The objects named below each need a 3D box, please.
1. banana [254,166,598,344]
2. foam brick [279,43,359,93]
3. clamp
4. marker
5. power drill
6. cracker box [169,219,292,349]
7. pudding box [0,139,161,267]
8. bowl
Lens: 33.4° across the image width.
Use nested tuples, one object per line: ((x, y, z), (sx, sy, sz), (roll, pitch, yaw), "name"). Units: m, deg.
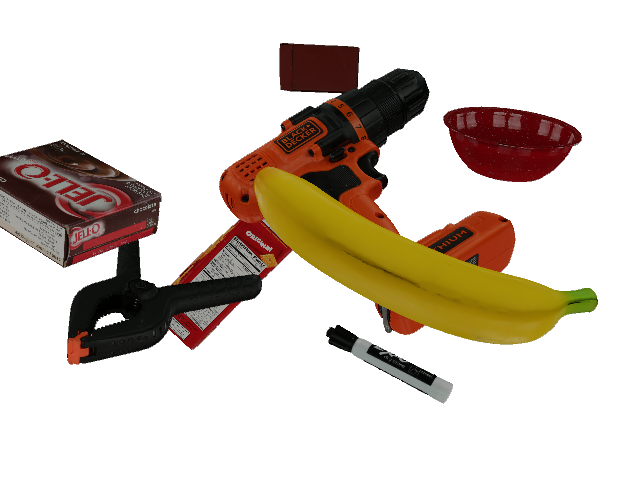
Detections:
((0.038, 0.010, 0.545), (0.198, 0.037, 0.069), (24, 18, 19), "banana")
((-0.002, -0.188, 1.165), (0.078, 0.051, 0.053), (0, 11, -16), "foam brick")
((-0.179, 0.051, 1.023), (0.165, 0.036, 0.209), (26, 35, 24), "clamp")
((0.059, 0.107, 0.936), (0.121, 0.020, 0.020), (26, 8, 18), "marker")
((0.048, -0.034, 0.759), (0.184, 0.057, 0.188), (-34, 54, -17), "power drill")
((-0.083, 0.007, 1.232), (0.214, 0.072, 0.164), (-45, 4, 26), "cracker box")
((-0.187, -0.029, 0.774), (0.114, 0.039, 0.089), (26, 30, 29), "pudding box")
((0.221, -0.110, 1.254), (0.162, 0.055, 0.162), (5, 23, -2), "bowl")
